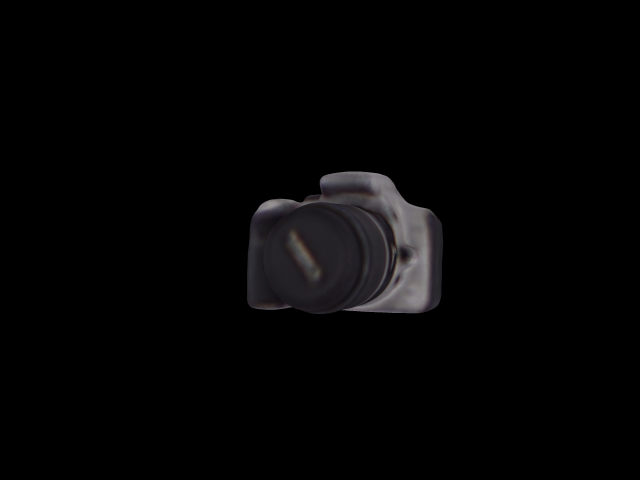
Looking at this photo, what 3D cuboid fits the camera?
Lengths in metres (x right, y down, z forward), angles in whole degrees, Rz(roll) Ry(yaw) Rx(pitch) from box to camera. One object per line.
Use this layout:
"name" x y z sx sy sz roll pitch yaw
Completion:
"camera" 0.004 0.001 0.400 0.142 0.101 0.137 0 0 24
